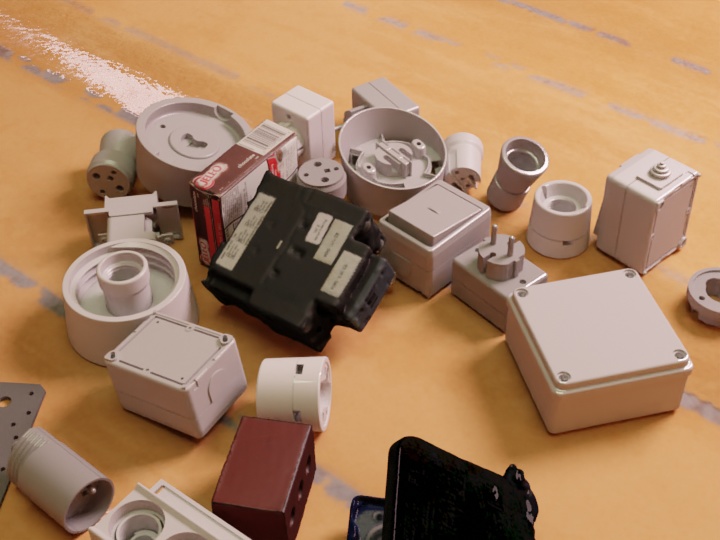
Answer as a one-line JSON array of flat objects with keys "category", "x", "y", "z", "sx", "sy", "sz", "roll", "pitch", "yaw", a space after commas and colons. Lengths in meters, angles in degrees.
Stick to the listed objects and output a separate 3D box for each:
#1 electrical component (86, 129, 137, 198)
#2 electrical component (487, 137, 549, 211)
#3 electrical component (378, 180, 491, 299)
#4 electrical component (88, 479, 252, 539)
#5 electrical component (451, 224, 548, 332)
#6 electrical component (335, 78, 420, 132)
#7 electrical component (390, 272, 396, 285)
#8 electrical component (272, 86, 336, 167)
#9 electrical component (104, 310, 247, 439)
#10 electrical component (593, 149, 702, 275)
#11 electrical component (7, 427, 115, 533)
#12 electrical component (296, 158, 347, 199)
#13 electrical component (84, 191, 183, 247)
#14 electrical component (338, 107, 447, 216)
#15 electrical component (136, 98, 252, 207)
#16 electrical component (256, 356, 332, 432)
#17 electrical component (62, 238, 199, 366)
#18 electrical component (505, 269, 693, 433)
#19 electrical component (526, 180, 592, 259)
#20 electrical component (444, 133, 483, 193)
[{"category": "electrical component", "x": -0.230, "y": -0.099, "z": 1.013, "sx": 0.045, "sy": 0.045, "sz": 0.055, "roll": 3, "pitch": 43, "yaw": 5}, {"category": "electrical component", "x": 0.139, "y": -0.083, "z": 0.970, "sx": 0.044, "sy": 0.065, "sz": 0.044, "roll": 6, "pitch": 57, "yaw": -9}, {"category": "electrical component", "x": 0.068, "y": -0.034, "z": 0.921, "sx": 0.062, "sy": 0.061, "sz": 0.096, "roll": 33, "pitch": 52, "yaw": 32}, {"category": "electrical component", "x": -0.107, "y": 0.195, "z": 0.674, "sx": 0.121, "sy": 0.063, "sz": 0.079, "roll": 26, "pitch": 49, "yaw": 27}, {"category": "electrical component", "x": 0.114, "y": -0.003, "z": 0.875, "sx": 0.047, "sy": 0.076, "sz": 0.066, "roll": -30, "pitch": 50, "yaw": -28}, {"category": "electrical component", "x": 0.009, "y": -0.144, "z": 1.054, "sx": 0.077, "sy": 0.047, "sz": 0.065, "roll": -23, "pitch": 47, "yaw": -22}, {"category": "electrical component", "x": 0.000, "y": 0.000, "z": 0.906, "sx": 0.061, "sy": 0.035, "sz": 0.035, "roll": 15, "pitch": 45, "yaw": 14}, {"category": "electrical component", "x": -0.065, "y": -0.124, "z": 1.020, "sx": 0.047, "sy": 0.065, "sz": 0.077, "roll": 29, "pitch": 50, "yaw": 29}, {"category": "electrical component", "x": -0.142, "y": 0.078, "z": 0.809, "sx": 0.096, "sy": 0.061, "sz": 0.061, "roll": 15, "pitch": 44, "yaw": 29}, {"category": "electrical component", "x": 0.242, "y": -0.057, "z": 0.916, "sx": 0.062, "sy": 0.096, "sz": 0.061, "roll": -32, "pitch": 50, "yaw": -29}, {"category": "electrical component", "x": -0.214, "y": 0.143, "z": 0.749, "sx": 0.081, "sy": 0.043, "sz": 0.043, "roll": 29, "pitch": 50, "yaw": 29}, {"category": "electrical component", "x": -0.034, "y": -0.066, "z": 0.963, "sx": 0.045, "sy": 0.055, "sz": 0.045, "roll": -1, "pitch": 43, "yaw": 1}, {"category": "electrical component", "x": -0.197, "y": -0.031, "z": 0.940, "sx": 0.081, "sy": 0.042, "sz": 0.063, "roll": -6, "pitch": 45, "yaw": -4}, {"category": "electrical component", "x": 0.030, "y": -0.098, "z": 0.990, "sx": 0.099, "sy": 0.064, "sz": 0.099, "roll": -1, "pitch": 42, "yaw": 1}, {"category": "electrical component", "x": -0.156, "y": -0.104, "z": 0.998, "sx": 0.108, "sy": 0.060, "sz": 0.108, "roll": 10, "pitch": 43, "yaw": -9}, {"category": "electrical component", "x": -0.049, "y": 0.091, "z": 0.794, "sx": 0.047, "sy": 0.055, "sz": 0.055, "roll": 1, "pitch": 42, "yaw": 8}, {"category": "electrical component", "x": -0.188, "y": 0.019, "z": 0.870, "sx": 0.108, "sy": 0.060, "sz": 0.108, "roll": -1, "pitch": 42, "yaw": 1}, {"category": "electrical component", "x": 0.178, "y": 0.060, "z": 0.819, "sx": 0.109, "sy": 0.056, "sz": 0.108, "roll": -10, "pitch": 43, "yaw": -9}, {"category": "electrical component", "x": 0.176, "y": -0.046, "z": 0.941, "sx": 0.055, "sy": 0.047, "sz": 0.055, "roll": -1, "pitch": 42, "yaw": 1}, {"category": "electrical component", "x": 0.096, "y": -0.100, "z": 1.010, "sx": 0.040, "sy": 0.040, "sz": 0.046, "roll": 1, "pitch": 48, "yaw": 3}]
